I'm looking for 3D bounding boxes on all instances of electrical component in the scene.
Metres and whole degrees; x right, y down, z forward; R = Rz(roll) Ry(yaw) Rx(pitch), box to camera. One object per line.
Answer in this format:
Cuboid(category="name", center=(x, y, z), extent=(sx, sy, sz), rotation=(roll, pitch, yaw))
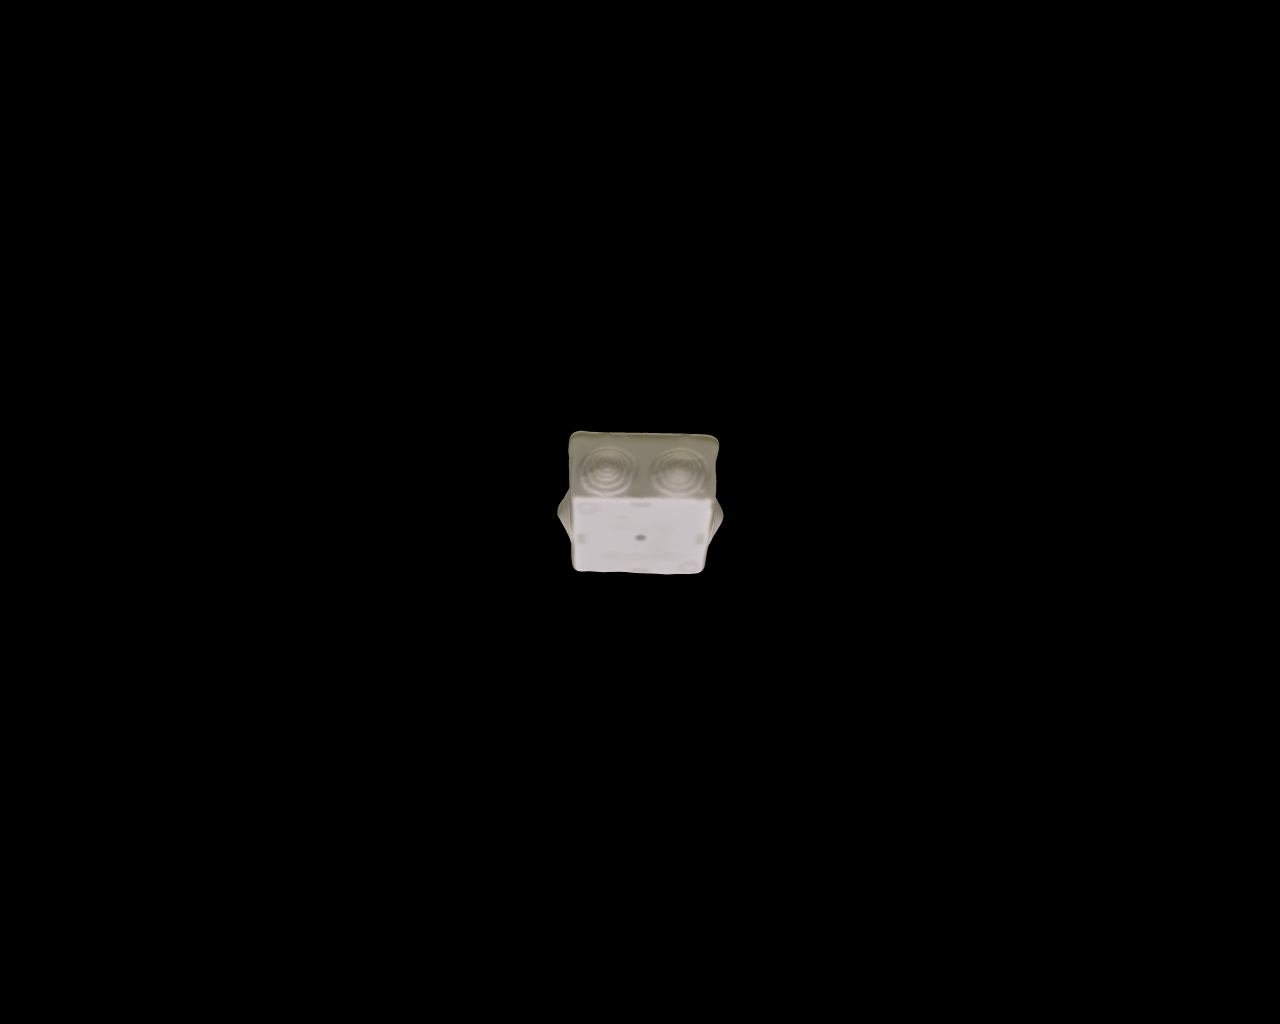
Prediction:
Cuboid(category="electrical component", center=(0.001, -0.003, 0.650), extent=(0.100, 0.048, 0.099), rotation=(2, -35, -2))
